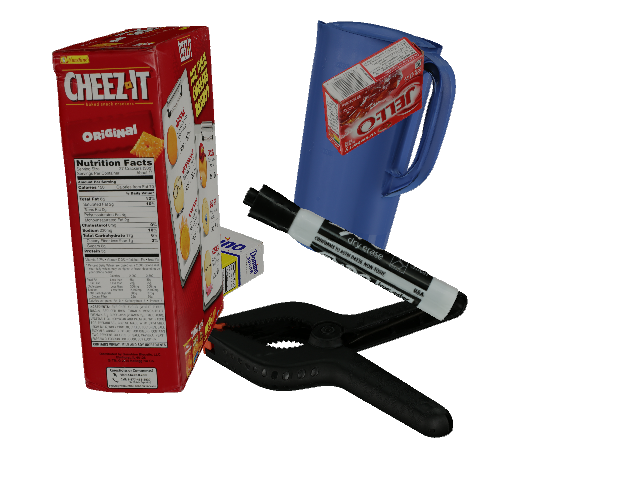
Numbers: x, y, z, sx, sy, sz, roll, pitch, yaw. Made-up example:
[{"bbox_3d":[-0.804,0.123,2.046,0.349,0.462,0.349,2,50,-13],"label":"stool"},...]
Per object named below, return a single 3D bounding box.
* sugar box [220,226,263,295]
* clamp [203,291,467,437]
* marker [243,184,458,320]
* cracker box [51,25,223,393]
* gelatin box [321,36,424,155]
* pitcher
[{"bbox_3d":[-0.147,0.036,1.097,0.093,0.048,0.175,19,34,30],"label":"sugar box"},{"bbox_3d":[0.013,0.078,0.826,0.210,0.036,0.164,7,31,16],"label":"clamp"},{"bbox_3d":[0.015,0.005,0.556,0.121,0.020,0.020,28,0,1],"label":"marker"},{"bbox_3d":[-0.114,-0.028,0.707,0.072,0.214,0.164,-1,15,5],"label":"cracker box"},{"bbox_3d":[0.046,-0.122,0.905,0.089,0.030,0.073,-31,-28,-15],"label":"gelatin box"},{"bbox_3d":[0.048,-0.104,1.133,0.145,0.243,0.149,10,16,-4],"label":"pitcher"}]
